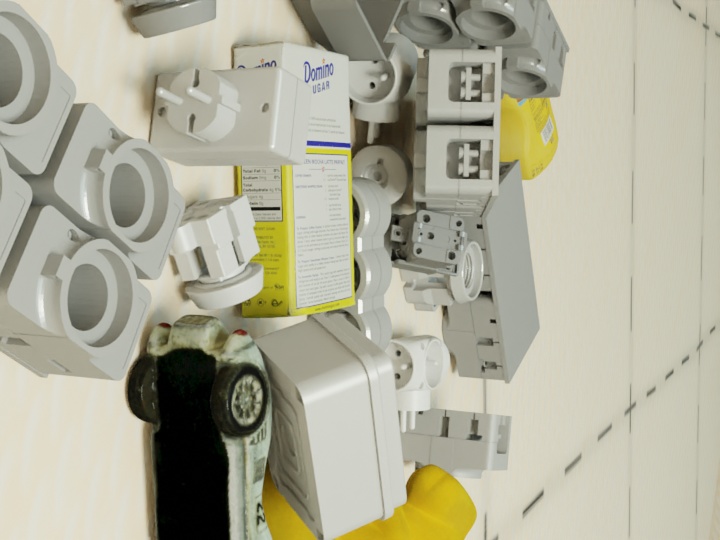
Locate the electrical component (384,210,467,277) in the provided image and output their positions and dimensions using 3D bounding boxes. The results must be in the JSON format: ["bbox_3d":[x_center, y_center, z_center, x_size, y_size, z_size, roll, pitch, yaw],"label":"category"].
[{"bbox_3d":[0.052,-0.023,0.877,0.081,0.064,0.042,10,81,-22],"label":"electrical component"}]

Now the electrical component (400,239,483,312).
[{"bbox_3d":[0.073,0.000,0.944,0.058,0.057,0.078,-53,137,-49],"label":"electrical component"}]

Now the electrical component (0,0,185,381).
[{"bbox_3d":[-0.156,-0.035,0.475,0.186,0.060,0.105,52,47,-53],"label":"electrical component"}]

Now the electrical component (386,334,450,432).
[{"bbox_3d":[0.041,0.095,0.901,0.077,0.044,0.079,0,92,-64],"label":"electrical component"}]

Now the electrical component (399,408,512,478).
[{"bbox_3d":[0.081,0.150,0.934,0.050,0.089,0.055,20,75,-63],"label":"electrical component"}]

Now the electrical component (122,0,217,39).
[{"bbox_3d":[-0.106,-0.158,0.585,0.066,0.048,0.055,-41,120,-56],"label":"electrical component"}]

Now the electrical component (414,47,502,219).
[{"bbox_3d":[0.075,-0.102,0.849,0.186,0.060,0.105,31,61,-85],"label":"electrical component"}]

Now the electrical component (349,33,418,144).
[{"bbox_3d":[0.014,-0.137,0.823,0.077,0.043,0.079,-53,151,-65],"label":"electrical component"}]

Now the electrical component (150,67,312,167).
[{"bbox_3d":[-0.082,-0.089,0.595,0.076,0.083,0.047,18,76,-63],"label":"electrical component"}]

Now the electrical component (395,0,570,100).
[{"bbox_3d":[0.105,-0.211,0.937,0.186,0.105,0.060,40,57,-58],"label":"electrical component"}]

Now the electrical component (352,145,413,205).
[{"bbox_3d":[0.022,-0.078,0.851,0.062,0.048,0.048,-35,123,-66],"label":"electrical component"}]

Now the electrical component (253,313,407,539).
[{"bbox_3d":[-0.018,0.090,0.631,0.057,0.078,0.113,-19,119,-23],"label":"electrical component"}]

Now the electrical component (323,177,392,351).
[{"bbox_3d":[0.000,0.000,0.801,0.074,0.052,0.138,-12,103,-62],"label":"electrical component"}]

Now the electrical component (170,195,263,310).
[{"bbox_3d":[-0.085,-0.010,0.638,0.066,0.048,0.055,-42,121,-55],"label":"electrical component"}]

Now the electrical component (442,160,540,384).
[{"bbox_3d":[0.120,0.000,1.034,0.105,0.060,0.186,-48,133,-52],"label":"electrical component"}]
